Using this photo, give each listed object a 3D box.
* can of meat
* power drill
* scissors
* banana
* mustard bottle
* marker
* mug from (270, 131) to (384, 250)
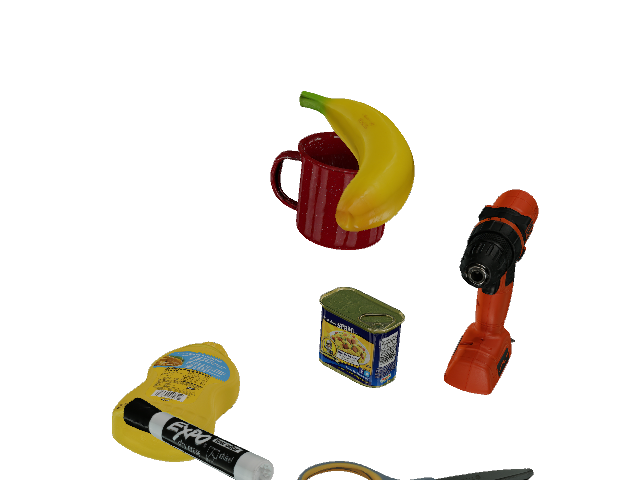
[{"bbox_3d":[0.046,0.114,1.247,0.102,0.084,0.057,25,34,36],"label":"can of meat"},{"bbox_3d":[0.170,0.058,1.074,0.057,0.188,0.184,17,28,18],"label":"power drill"},{"bbox_3d":[0.080,0.217,0.858,0.201,0.016,0.096,6,44,-5],"label":"scissors"},{"bbox_3d":[0.031,-0.054,0.732,0.069,0.037,0.198,-4,29,-8],"label":"banana"},{"bbox_3d":[-0.136,0.153,1.097,0.096,0.058,0.191,8,22,10],"label":"mustard bottle"},{"bbox_3d":[-0.078,0.122,0.653,0.121,0.020,0.020,16,10,38],"label":"marker"},{"bbox_3d":[0.010,-0.046,0.964,0.117,0.081,0.093,12,27,11],"label":"mug"}]
